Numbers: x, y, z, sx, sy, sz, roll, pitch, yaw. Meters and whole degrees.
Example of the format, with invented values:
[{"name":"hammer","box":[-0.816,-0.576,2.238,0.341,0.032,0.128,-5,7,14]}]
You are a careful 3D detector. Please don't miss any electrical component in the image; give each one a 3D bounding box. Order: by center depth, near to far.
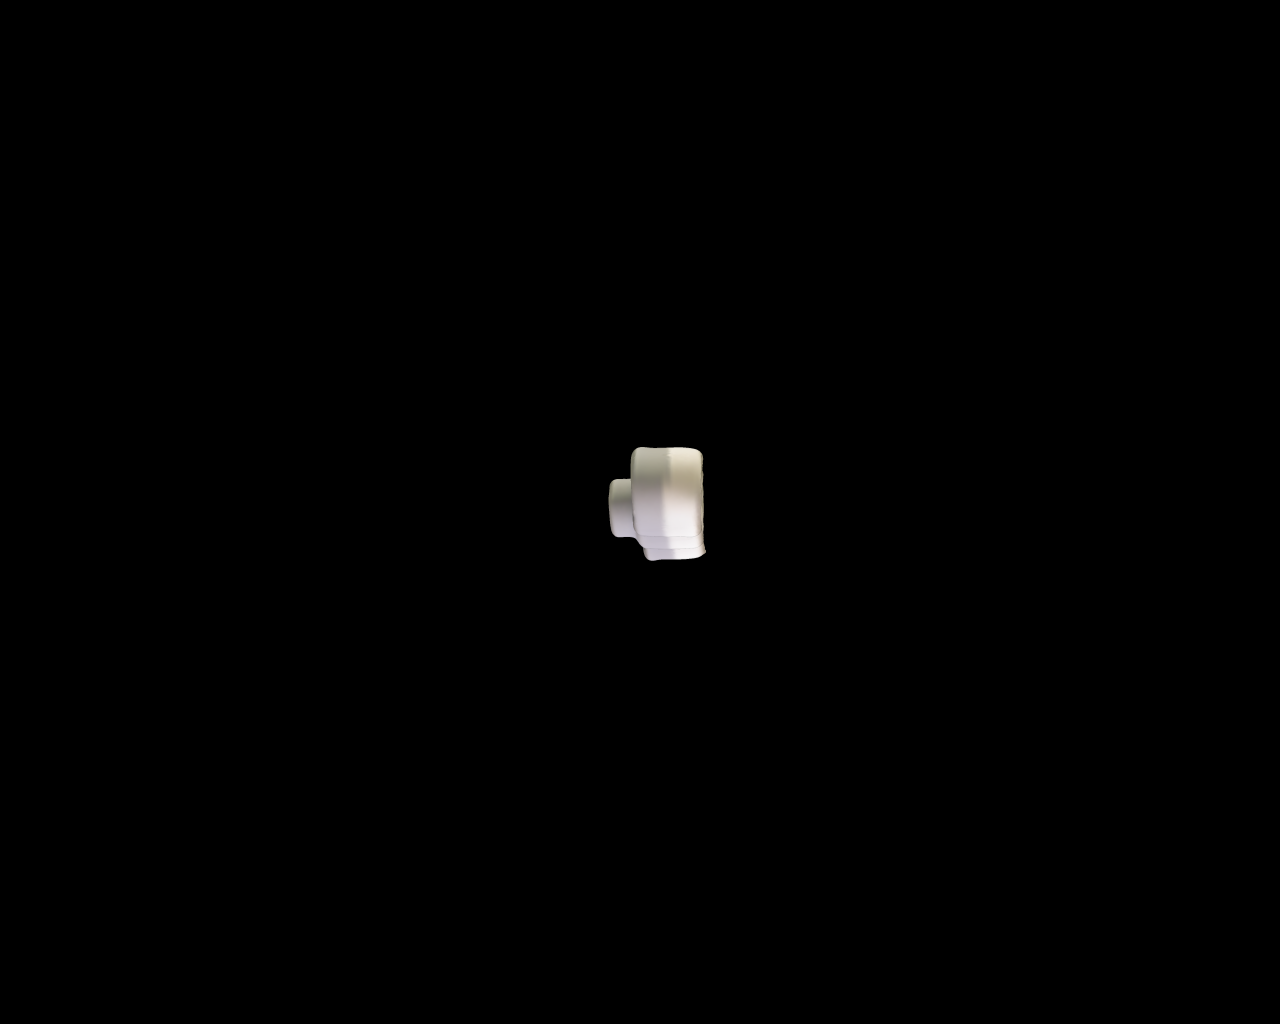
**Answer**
[{"name":"electrical component","box":[0.001,-0.003,0.650,0.074,0.052,0.138,-1,-11,4]}]
